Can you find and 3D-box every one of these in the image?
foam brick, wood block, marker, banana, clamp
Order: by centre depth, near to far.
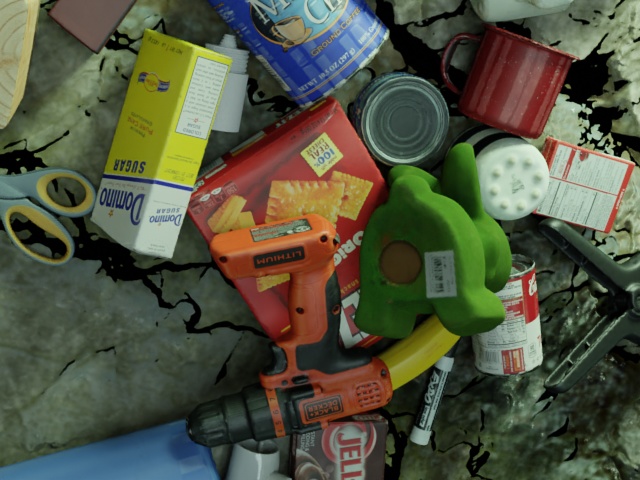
[{"bbox_3d":[-0.265,-0.147,0.801,0.090,0.206,0.090,10,101,-15],"label":"wood block"},{"bbox_3d":[-0.183,-0.201,0.886,0.051,0.053,0.078,36,93,-18],"label":"foam brick"},{"bbox_3d":[0.070,0.111,1.015,0.198,0.037,0.069,-38,135,7],"label":"banana"},{"bbox_3d":[0.294,0.050,1.037,0.209,0.036,0.164,-9,94,-25],"label":"clamp"},{"bbox_3d":[0.115,0.143,1.049,0.020,0.020,0.121,14,100,-15],"label":"marker"}]

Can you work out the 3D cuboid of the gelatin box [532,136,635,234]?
[{"bbox_3d":[0.247,-0.053,1.025,0.089,0.030,0.073,14,101,-15],"label":"gelatin box"}]

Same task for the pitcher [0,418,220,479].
[{"bbox_3d":[-0.208,0.253,0.959,0.242,0.149,0.145,-16,82,-11],"label":"pitcher"}]

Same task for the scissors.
[{"bbox_3d":[-0.276,-0.063,0.919,0.096,0.016,0.201,-42,108,-1],"label":"scissors"}]

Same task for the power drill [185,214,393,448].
[{"bbox_3d":[-0.039,0.081,0.911,0.184,0.057,0.187,-14,112,-8],"label":"power drill"}]

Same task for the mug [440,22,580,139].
[{"bbox_3d":[0.163,-0.146,0.961,0.117,0.093,0.081,24,104,14],"label":"mug"}]

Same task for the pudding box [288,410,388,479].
[{"bbox_3d":[0.016,0.223,1.037,0.090,0.039,0.113,1,103,-13],"label":"pudding box"}]

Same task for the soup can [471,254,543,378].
[{"bbox_3d":[0.175,0.072,1.020,0.068,0.068,0.102,-11,106,-9],"label":"soup can"}]

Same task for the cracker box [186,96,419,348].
[{"bbox_3d":[-0.006,0.001,0.962,0.164,0.072,0.213,-33,108,-3],"label":"cracker box"}]

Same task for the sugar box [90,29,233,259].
[{"bbox_3d":[-0.137,-0.082,0.900,0.048,0.093,0.176,14,100,-38],"label":"sugar box"}]

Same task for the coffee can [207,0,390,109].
[{"bbox_3d":[-0.024,-0.196,0.894,0.103,0.103,0.140,-42,108,0],"label":"coffee can"}]

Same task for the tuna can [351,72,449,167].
[{"bbox_3d":[0.073,-0.109,0.972,0.086,0.034,0.086,-3,104,-12],"label":"tuna can"}]
